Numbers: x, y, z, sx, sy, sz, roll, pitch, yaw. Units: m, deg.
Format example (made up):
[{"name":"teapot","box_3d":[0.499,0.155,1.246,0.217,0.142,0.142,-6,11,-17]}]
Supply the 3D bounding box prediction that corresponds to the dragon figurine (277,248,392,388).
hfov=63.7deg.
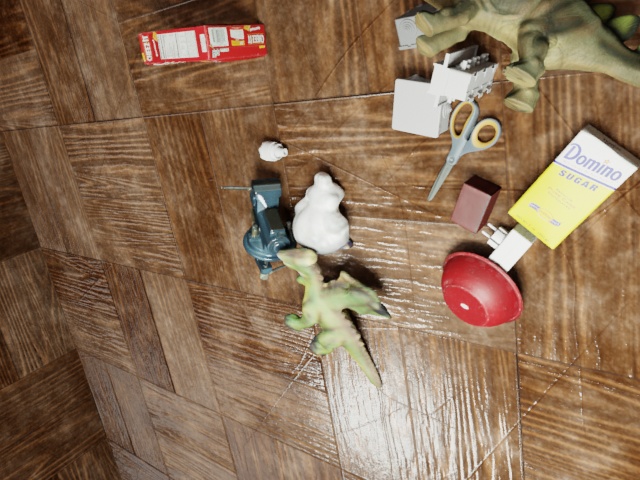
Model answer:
[{"name":"dragon figurine","box_3d":[0.054,0.164,1.098,0.408,0.124,0.239,44,148,-8]}]

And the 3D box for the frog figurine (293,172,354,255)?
[{"name":"frog figurine","box_3d":[0.003,-0.054,1.068,0.139,0.124,0.155,43,147,42]}]
